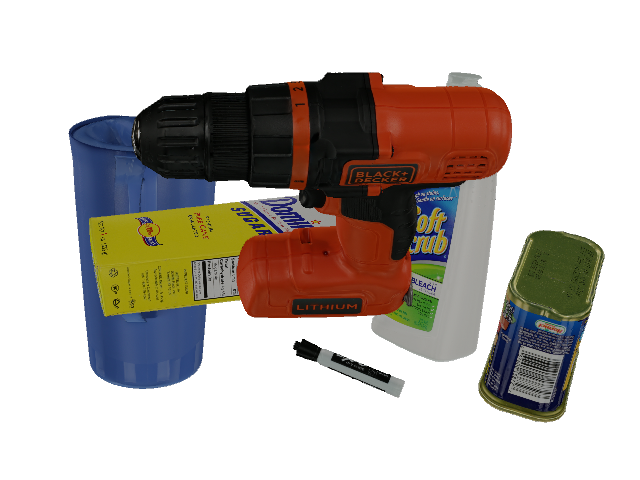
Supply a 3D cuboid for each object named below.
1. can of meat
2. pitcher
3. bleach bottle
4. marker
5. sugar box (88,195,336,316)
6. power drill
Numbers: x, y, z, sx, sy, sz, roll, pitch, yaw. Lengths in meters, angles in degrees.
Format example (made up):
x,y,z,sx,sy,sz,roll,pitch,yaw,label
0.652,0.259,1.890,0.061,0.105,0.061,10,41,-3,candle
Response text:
x,y,z,sx,sy,sz,roll,pitch,yaw,label
0.145,0.052,0.693,0.057,0.084,0.102,16,34,13,can of meat
-0.162,0.013,0.979,0.145,0.243,0.148,20,26,39,pitcher
0.107,-0.024,0.954,0.067,0.251,0.103,-10,23,-40,bleach bottle
0.028,0.131,1.107,0.121,0.020,0.020,22,3,7,marker
-0.073,0.007,0.762,0.176,0.048,0.093,-9,25,-12,sugar box
-0.005,-0.018,0.576,0.184,0.057,0.188,0,-27,-7,power drill
